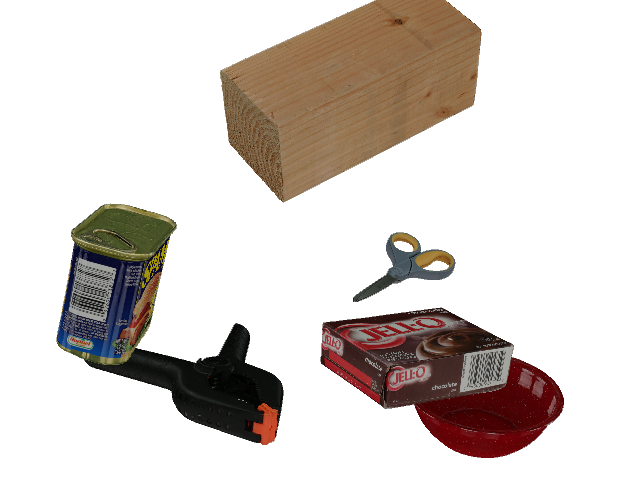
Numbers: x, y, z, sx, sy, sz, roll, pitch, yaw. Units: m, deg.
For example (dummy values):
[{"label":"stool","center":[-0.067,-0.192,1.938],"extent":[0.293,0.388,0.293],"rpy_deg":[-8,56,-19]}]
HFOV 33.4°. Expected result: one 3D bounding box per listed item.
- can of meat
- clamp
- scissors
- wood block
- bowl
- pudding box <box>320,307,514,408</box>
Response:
[{"label":"can of meat","center":[-0.144,0.029,0.750],"extent":[0.057,0.084,0.102],"rpy_deg":[15,16,1]},{"label":"clamp","center":[-0.088,0.118,0.927],"extent":[0.164,0.036,0.210],"rpy_deg":[-8,20,-39]},{"label":"scissors","center":[0.081,0.029,1.264],"extent":[0.201,0.016,0.096],"rpy_deg":[-10,40,-43]},{"label":"wood block","center":[0.028,-0.131,0.916],"extent":[0.205,0.090,0.091],"rpy_deg":[-28,54,-20]},{"label":"bowl","center":[0.164,0.174,1.093],"extent":[0.162,0.055,0.162],"rpy_deg":[2,24,-1]},{"label":"pudding box","center":[0.069,0.084,0.783],"extent":[0.113,0.039,0.090],"rpy_deg":[-3,17,-31]}]
